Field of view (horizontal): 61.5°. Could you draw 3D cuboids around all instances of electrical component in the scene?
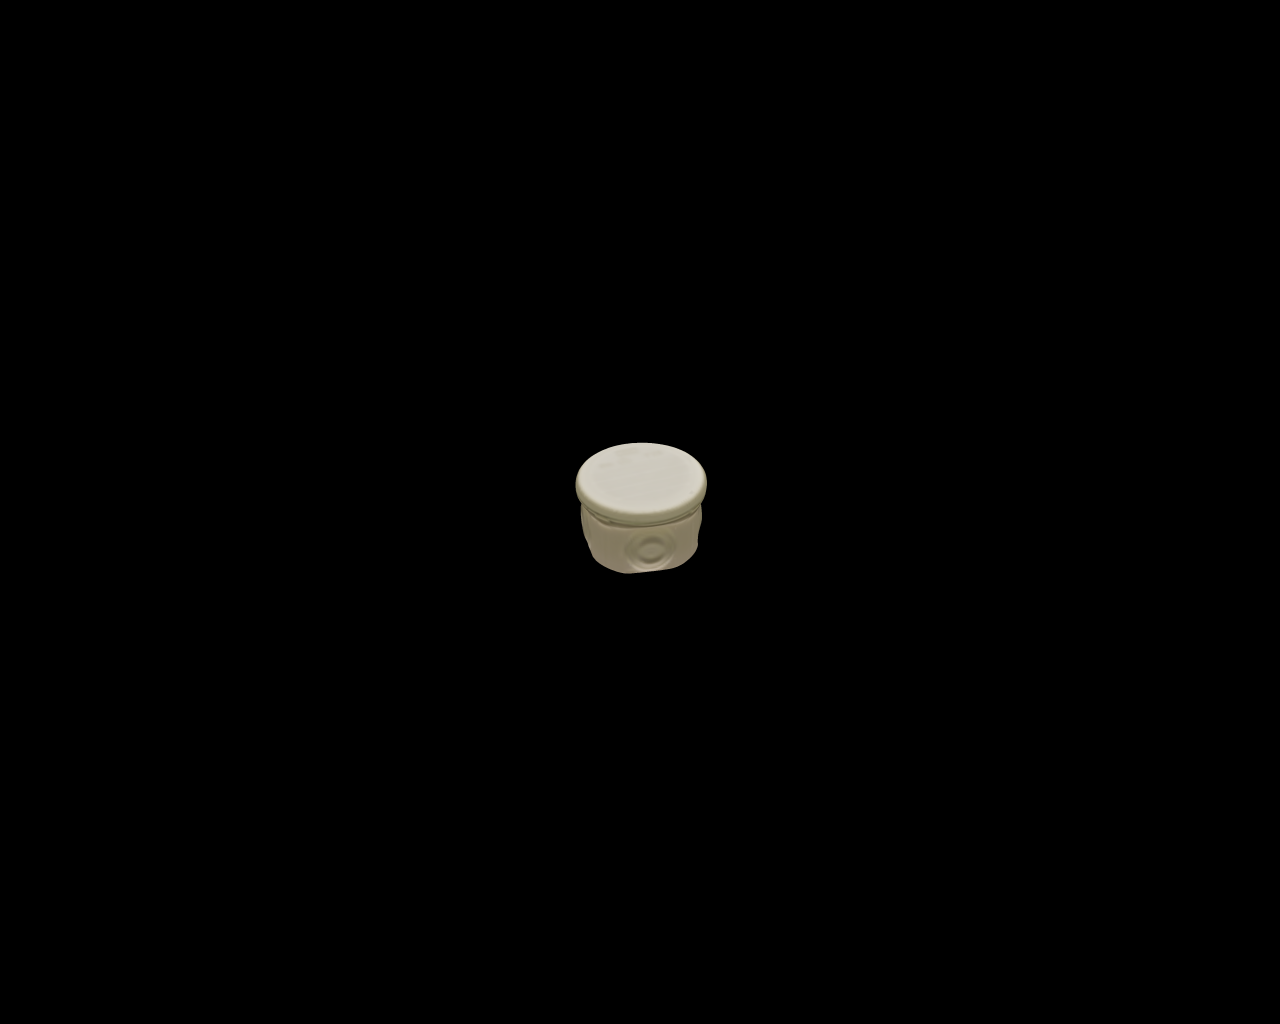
[{"bbox_3d":[0.001,-0.003,0.650,0.080,0.050,0.080,0,36,0],"label":"electrical component"}]
